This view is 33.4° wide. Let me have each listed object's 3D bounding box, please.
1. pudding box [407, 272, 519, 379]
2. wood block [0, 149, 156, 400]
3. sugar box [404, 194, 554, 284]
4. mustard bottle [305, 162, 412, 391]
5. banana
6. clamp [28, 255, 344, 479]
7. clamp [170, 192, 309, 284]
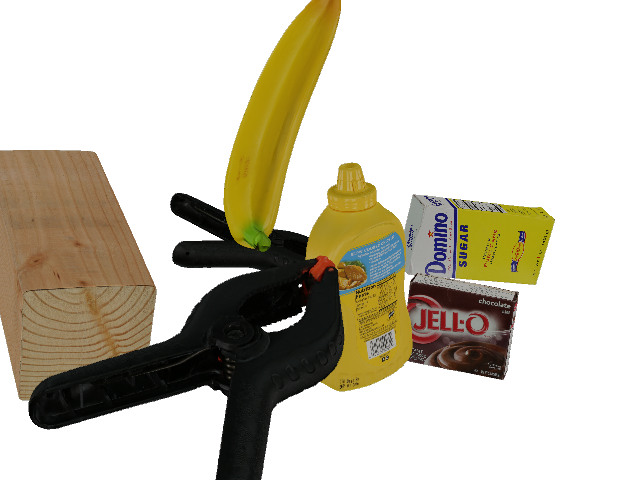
[{"bbox_3d":[0.145,0.089,1.117,0.113,0.090,0.039,9,21,13],"label":"pudding box"},{"bbox_3d":[-0.194,0.017,0.799,0.090,0.091,0.206,-2,31,-24],"label":"wood block"},{"bbox_3d":[0.189,0.000,1.300,0.176,0.093,0.048,3,22,-20],"label":"sugar box"},{"bbox_3d":[0.032,0.027,0.909,0.096,0.192,0.058,-21,28,-33],"label":"mustard bottle"},{"bbox_3d":[-0.027,-0.071,0.693,0.037,0.197,0.070,30,-30,-32],"label":"banana"},{"bbox_3d":[-0.036,0.064,0.505,0.120,0.039,0.171,33,48,29],"label":"clamp"},{"bbox_3d":[-0.060,0.012,1.091,0.210,0.036,0.164,17,19,-7],"label":"clamp"}]
